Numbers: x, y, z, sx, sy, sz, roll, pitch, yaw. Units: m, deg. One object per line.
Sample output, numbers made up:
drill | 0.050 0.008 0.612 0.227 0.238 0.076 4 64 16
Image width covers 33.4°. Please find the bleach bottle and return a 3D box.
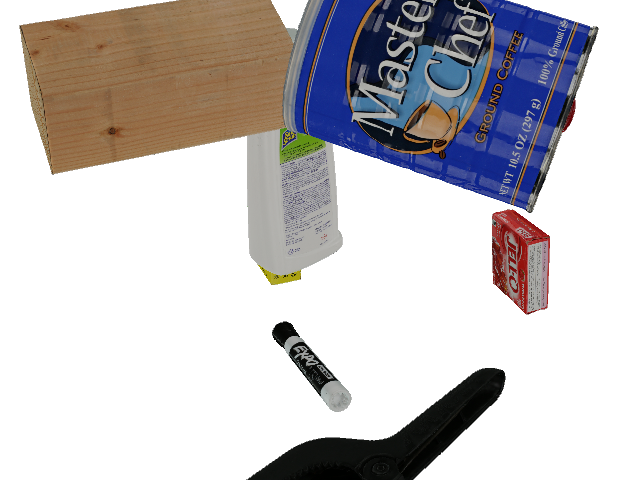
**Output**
bleach bottle | -0.026 -0.091 1.063 0.102 0.251 0.068 -27 43 -34

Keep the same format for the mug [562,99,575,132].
mug | 0.173 -0.123 0.976 0.117 0.081 0.093 4 18 13

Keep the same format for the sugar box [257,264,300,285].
sugar box | -0.057 -0.045 1.300 0.048 0.176 0.093 -11 26 -17

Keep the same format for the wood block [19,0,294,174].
wood block | -0.132 -0.134 0.885 0.205 0.090 0.091 -13 -37 -17

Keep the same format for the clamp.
clamp | 0.041 0.142 0.642 0.210 0.036 0.164 -7 30 1

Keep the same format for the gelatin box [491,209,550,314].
gelatin box | 0.210 0.021 1.124 0.030 0.089 0.073 -14 30 -16

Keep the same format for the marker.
marker | -0.009 0.095 0.827 0.020 0.020 0.121 0 22 -25

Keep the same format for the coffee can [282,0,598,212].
coffee can | 0.063 -0.085 0.570 0.140 0.103 0.102 20 3 9
